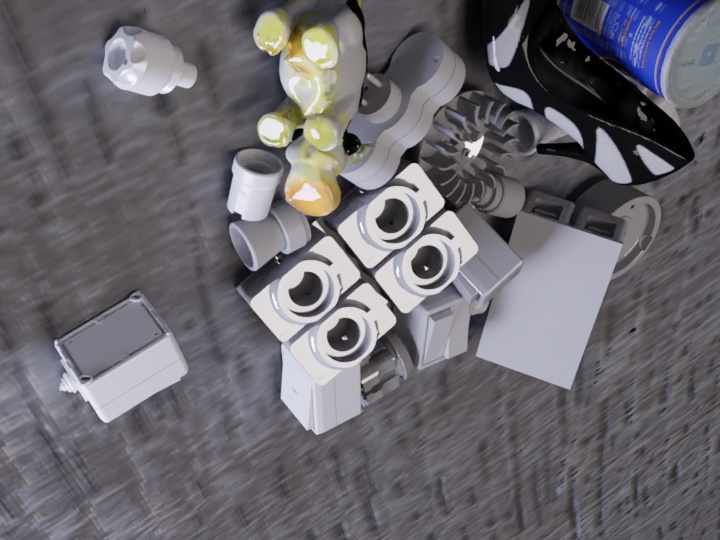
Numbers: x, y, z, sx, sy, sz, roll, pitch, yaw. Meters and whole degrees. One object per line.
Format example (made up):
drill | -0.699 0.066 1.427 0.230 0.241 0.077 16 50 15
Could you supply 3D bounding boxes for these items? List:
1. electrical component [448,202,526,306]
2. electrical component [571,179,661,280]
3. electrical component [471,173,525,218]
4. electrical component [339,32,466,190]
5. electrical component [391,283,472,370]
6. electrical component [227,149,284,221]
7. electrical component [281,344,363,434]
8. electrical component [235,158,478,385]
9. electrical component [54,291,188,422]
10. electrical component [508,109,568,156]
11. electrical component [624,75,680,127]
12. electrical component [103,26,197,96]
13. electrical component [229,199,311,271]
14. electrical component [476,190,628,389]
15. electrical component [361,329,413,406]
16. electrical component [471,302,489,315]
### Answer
electrical component | 0.103 -0.017 1.032 0.061 0.096 0.061 -42 170 -4
electrical component | 0.266 -0.048 1.167 0.108 0.060 0.108 -23 136 -25
electrical component | 0.125 -0.074 1.039 0.078 0.040 0.040 7 118 -44
electrical component | 0.020 -0.136 0.883 0.138 0.052 0.074 -52 141 8
electrical component | 0.073 0.055 1.088 0.062 0.061 0.096 -20 135 -28
electrical component | -0.085 -0.068 0.862 0.040 0.040 0.046 -10 135 -35
electrical component | -0.039 0.101 1.029 0.061 0.062 0.096 -24 137 -24
electrical component | 0.000 0.000 0.944 0.186 0.060 0.105 -41 112 -6
electrical component | -0.197 0.076 0.870 0.096 0.062 0.061 -32 139 -16
electrical component | 0.176 -0.139 1.027 0.065 0.044 0.044 -23 136 -31
electrical component | 0.254 -0.162 1.032 0.054 0.095 0.059 -44 141 -2
electrical component | -0.142 -0.141 0.745 0.062 0.043 0.043 9 117 -46
electrical component | -0.075 -0.031 0.898 0.055 0.045 0.045 -28 138 -21
electrical component | 0.199 0.020 1.120 0.060 0.105 0.186 -55 160 -54
electrical component | 0.016 0.093 1.075 0.057 0.058 0.078 -30 138 -14
electrical component | 0.119 0.014 1.115 0.035 0.035 0.061 -18 131 -29
